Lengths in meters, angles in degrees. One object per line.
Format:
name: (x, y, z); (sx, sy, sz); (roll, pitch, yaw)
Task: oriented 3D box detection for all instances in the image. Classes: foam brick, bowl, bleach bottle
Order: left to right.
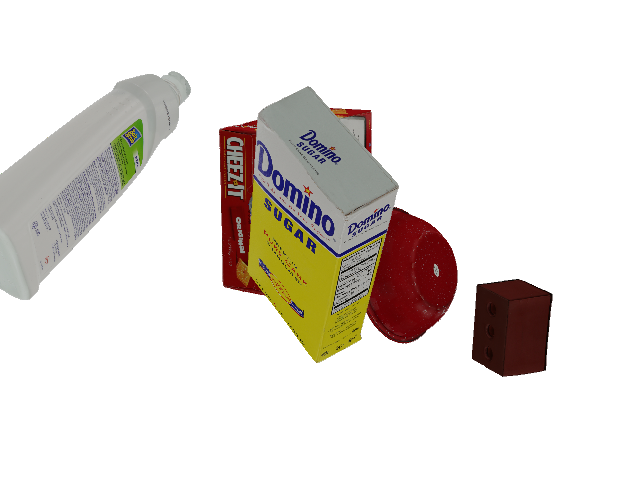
bleach bottle: (-0.204, -0.065, 0.954); (0.068, 0.102, 0.250); (28, 54, 20)
bowl: (0.112, 0.037, 1.239); (0.055, 0.162, 0.161); (-10, -6, 40)
foam brick: (0.179, 0.081, 1.000); (0.051, 0.078, 0.053); (-7, 18, -27)

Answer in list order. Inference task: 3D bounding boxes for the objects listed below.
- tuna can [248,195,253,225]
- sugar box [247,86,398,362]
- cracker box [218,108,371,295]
tuna can: (-0.016, -0.018, 0.891); (0.086, 0.034, 0.086); (-1, 30, 1)
sugar box: (-0.005, -0.004, 0.684); (0.048, 0.093, 0.176); (-29, -28, -21)
cracker box: (-0.021, -0.048, 1.121); (0.072, 0.164, 0.213); (7, 15, 30)
